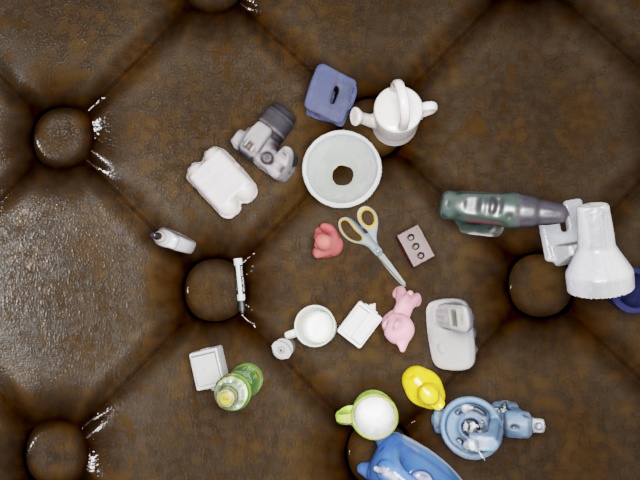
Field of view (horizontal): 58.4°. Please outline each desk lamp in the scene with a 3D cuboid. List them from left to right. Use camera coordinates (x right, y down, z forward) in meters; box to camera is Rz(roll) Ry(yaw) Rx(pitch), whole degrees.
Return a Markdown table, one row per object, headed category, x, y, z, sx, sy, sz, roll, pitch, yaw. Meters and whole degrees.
| category | x | y | z | sx | sy | sz | roll | pitch | yaw |
| --- | --- | --- | --- | --- | --- | --- | --- | --- | --- |
| desk lamp | 0.517 | 0.011 | 1.126 | 0.118 | 0.213 | 0.203 | -11 | 85 | 2 |

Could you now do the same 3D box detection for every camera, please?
| category | x | y | z | sx | sy | sz | roll | pitch | yaw |
| --- | --- | --- | --- | --- | --- | --- | --- | --- | --- |
| camera | -0.102 | -0.218 | 1.231 | 0.143 | 0.101 | 0.137 | 36 | 88 | 5 |

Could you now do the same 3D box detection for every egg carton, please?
| category | x | y | z | sx | sy | sz | roll | pitch | yaw |
| --- | --- | --- | --- | --- | --- | --- | --- | --- | --- |
| egg carton | -0.211 | -0.126 | 1.246 | 0.107 | 0.069 | 0.150 | -44 | 85 | -1 |

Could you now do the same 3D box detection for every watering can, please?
| category | x | y | z | sx | sy | sz | roll | pitch | yaw |
| --- | --- | --- | --- | --- | --- | --- | --- | --- | --- |
| watering can | 0.152 | -0.260 | 1.175 | 0.173 | 0.194 | 0.101 | -31 | 84 | 0 |

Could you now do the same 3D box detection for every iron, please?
| category | x | y | z | sx | sy | sz | roll | pitch | yaw |
| --- | --- | --- | --- | --- | --- | --- | --- | --- | --- |
| iron | 0.208 | 0.489 | 1.142 | 0.258 | 0.141 | 0.119 | 26 | 87 | 5 |

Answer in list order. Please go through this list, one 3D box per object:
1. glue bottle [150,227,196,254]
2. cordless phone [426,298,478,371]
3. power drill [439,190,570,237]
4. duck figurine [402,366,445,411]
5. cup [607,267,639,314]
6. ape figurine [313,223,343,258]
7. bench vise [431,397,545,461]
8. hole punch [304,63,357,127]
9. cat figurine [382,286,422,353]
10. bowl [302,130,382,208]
| category | x | y | z | sx | sy | sz | roll | pitch | yaw |
| --- | --- | --- | --- | --- | --- | --- | --- | --- | --- |
| glue bottle | -0.316 | -0.002 | 1.190 | 0.078 | 0.173 | 0.037 | 23 | 87 | 5 |
| cordless phone | 0.271 | 0.190 | 1.139 | 0.094 | 0.185 | 0.148 | -9 | 85 | 3 |
| power drill | 0.348 | -0.054 | 1.142 | 0.229 | 0.208 | 0.076 | 5 | 86 | 4 |
| duck figurine | 0.217 | 0.310 | 1.183 | 0.077 | 0.086 | 0.104 | -44 | 85 | -1 |
| cup | 0.637 | 0.103 | 1.172 | 0.117 | 0.095 | 0.092 | 0 | 86 | 3 |
| ape figurine | 0.011 | 0.004 | 1.213 | 0.076 | 0.092 | 0.078 | 37 | 88 | 5 |
| bench vise | 0.330 | 0.355 | 1.106 | 0.207 | 0.220 | 0.121 | -20 | 85 | 1 |
| hole punch | 0.025 | -0.313 | 1.237 | 0.101 | 0.091 | 0.109 | 19 | 87 | 4 |
| cat figurine | 0.168 | 0.161 | 1.180 | 0.067 | 0.118 | 0.128 | 19 | 87 | 5 |
| bowl | 0.047 | -0.147 | 1.231 | 0.167 | 0.075 | 0.167 | 0 | 86 | 3 |
